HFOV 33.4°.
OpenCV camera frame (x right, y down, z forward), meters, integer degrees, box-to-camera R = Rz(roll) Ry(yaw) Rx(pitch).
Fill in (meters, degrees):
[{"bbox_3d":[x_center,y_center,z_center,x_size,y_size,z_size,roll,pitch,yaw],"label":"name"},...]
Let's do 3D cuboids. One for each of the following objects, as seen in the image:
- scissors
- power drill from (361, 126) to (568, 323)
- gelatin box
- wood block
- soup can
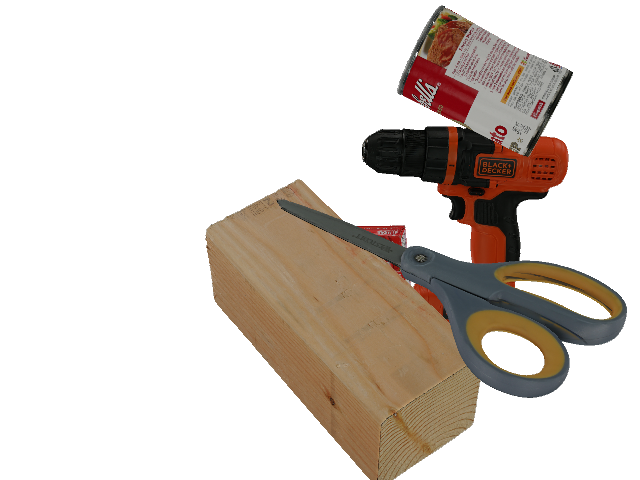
[{"bbox_3d":[0.053,0.027,0.550,0.202,0.016,0.096,13,42,18],"label":"scissors"},{"bbox_3d":[0.125,-0.014,0.982,0.184,0.188,0.057,4,26,1],"label":"power drill"},{"bbox_3d":[0.069,0.025,1.294,0.073,0.089,0.030,1,30,17],"label":"gelatin box"},{"bbox_3d":[0.012,0.062,0.770,0.090,0.091,0.206,-29,54,-23],"label":"wood block"},{"bbox_3d":[0.114,-0.110,0.739,0.102,0.068,0.068,28,3,7],"label":"soup can"}]
